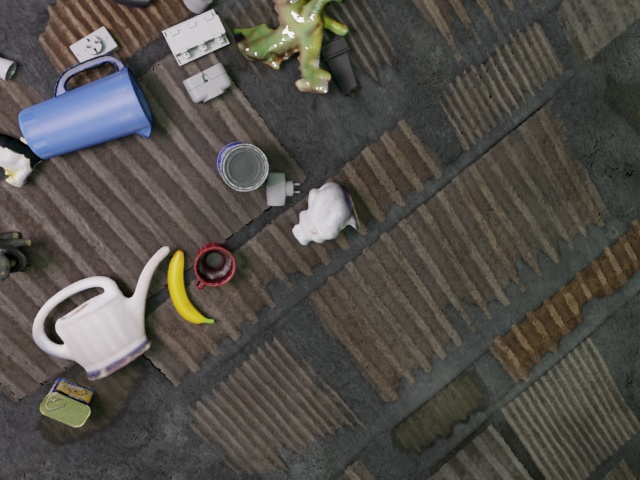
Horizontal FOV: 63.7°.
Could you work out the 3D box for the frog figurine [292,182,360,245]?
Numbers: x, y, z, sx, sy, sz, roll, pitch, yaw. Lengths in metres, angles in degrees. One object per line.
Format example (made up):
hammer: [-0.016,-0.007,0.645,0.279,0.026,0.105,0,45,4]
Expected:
frog figurine: [0.004,-0.062,1.231,0.159,0.121,0.139,-19,72,-1]

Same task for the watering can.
watering can: [-0.455,0.173,1.157,0.349,0.105,0.222,-28,106,-7]

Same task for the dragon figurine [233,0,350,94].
dragon figurine: [-0.088,-0.503,1.146,0.243,0.122,0.410,-37,90,1]
